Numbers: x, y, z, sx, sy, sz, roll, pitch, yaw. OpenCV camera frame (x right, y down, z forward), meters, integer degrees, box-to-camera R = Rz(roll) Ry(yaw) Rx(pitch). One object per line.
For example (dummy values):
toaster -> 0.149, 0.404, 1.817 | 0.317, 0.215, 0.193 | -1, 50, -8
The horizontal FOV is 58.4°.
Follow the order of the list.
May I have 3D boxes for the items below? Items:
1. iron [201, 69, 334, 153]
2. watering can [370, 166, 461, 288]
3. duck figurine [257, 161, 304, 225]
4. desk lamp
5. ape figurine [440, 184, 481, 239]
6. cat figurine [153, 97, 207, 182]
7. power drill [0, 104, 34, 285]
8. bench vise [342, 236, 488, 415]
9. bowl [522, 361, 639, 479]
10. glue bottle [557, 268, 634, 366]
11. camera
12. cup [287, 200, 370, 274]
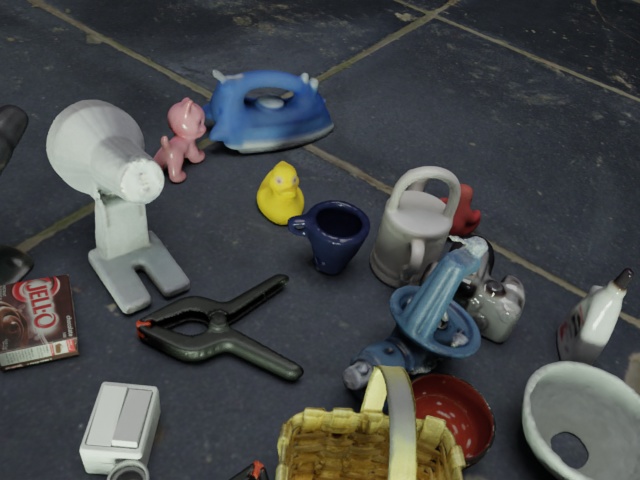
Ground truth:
iron -> -0.084, -0.252, 1.048 | 0.259, 0.141, 0.118 | -10, 47, -21
watering can -> 0.137, -0.033, 0.830 | 0.101, 0.194, 0.172 | -6, 46, -17
duck figurine -> -0.061, -0.088, 0.923 | 0.078, 0.086, 0.104 | -5, 46, -16
desk lamp -> -0.257, -0.052, 0.750 | 0.118, 0.213, 0.202 | -25, 54, -32
ape figurine -> 0.228, -0.053, 0.945 | 0.077, 0.092, 0.076 | 34, 48, 22
cat figurine -> -0.233, -0.180, 0.958 | 0.067, 0.118, 0.128 | 18, 44, 7
power drill -> -0.420, -0.028, 0.693 | 0.075, 0.208, 0.230 | 17, 44, 6
bench vise -> 0.124, 0.105, 0.665 | 0.121, 0.220, 0.208 | 28, 46, 17
bowl -> 0.310, 0.233, 0.679 | 0.167, 0.075, 0.167 | 6, 44, -6
glue bottle -> 0.368, 0.098, 0.760 | 0.037, 0.173, 0.078 | 11, 43, -1
camera -> 0.228, 0.053, 0.829 | 0.143, 0.101, 0.137 | 23, 45, 12
cup -> 0.008, 0.003, 0.837 | 0.118, 0.095, 0.091 | 3, 44, -9
